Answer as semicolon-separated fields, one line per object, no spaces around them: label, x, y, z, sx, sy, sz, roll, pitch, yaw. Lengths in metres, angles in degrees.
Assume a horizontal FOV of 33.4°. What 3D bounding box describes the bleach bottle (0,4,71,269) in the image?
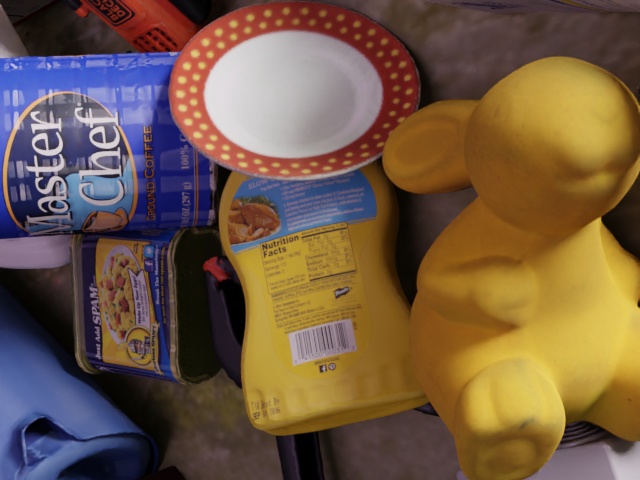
bleach bottle;-0.218;-0.105;0.667;0.103;0.068;0.251;0;119;37

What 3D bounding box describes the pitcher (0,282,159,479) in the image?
pitcher;-0.231;0.111;0.734;0.243;0.144;0.149;42;106;29

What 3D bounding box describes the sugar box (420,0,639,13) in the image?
sugar box;0.134;-0.118;0.443;0.176;0.093;0.048;11;102;35

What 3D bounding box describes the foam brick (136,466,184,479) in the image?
foam brick;-0.100;0.196;0.683;0.078;0.052;0.051;46;120;22

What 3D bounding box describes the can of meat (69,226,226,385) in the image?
can of meat;-0.105;0.036;0.664;0.084;0.057;0.102;4;99;34

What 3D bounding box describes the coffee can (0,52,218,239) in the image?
coffee can;-0.133;-0.053;0.601;0.103;0.140;0.103;176;90;-79

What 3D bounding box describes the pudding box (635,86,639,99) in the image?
pudding box;0.198;-0.037;0.441;0.114;0.039;0.090;-13;88;35

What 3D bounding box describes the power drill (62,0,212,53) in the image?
power drill;-0.081;-0.185;0.558;0.188;0.184;0.057;-19;50;32

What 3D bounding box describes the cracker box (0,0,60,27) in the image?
cracker box;-0.225;-0.233;0.708;0.214;0.071;0.164;-16;87;36

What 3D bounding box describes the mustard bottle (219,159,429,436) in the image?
mustard bottle;-0.004;0.001;0.566;0.096;0.058;0.191;-15;71;11

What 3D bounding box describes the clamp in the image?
clamp;-0.004;0.068;0.605;0.120;0.039;0.171;-37;71;18
